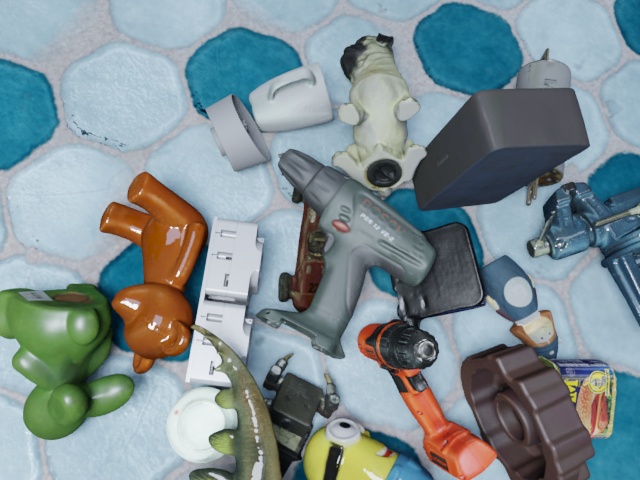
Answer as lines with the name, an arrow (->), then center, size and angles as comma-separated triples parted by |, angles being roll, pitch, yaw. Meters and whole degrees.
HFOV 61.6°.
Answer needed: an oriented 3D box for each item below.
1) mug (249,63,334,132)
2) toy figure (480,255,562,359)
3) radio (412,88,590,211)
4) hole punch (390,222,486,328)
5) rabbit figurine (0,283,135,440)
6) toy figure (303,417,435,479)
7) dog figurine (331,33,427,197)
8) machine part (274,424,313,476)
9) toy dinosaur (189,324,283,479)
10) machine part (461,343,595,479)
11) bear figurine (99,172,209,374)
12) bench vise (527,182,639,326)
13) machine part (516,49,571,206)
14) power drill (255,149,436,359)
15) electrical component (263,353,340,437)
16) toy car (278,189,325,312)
mug -> -0.042, -0.190, 0.731 | 0.107, 0.109, 0.080 | -18, 84, 4
toy figure -> 0.269, 0.096, 0.713 | 0.064, 0.058, 0.154 | -34, 81, 23
radio -> 0.212, -0.104, 0.669 | 0.131, 0.229, 0.073 | -6, 79, -11
hole punch -> 0.155, 0.045, 0.707 | 0.116, 0.092, 0.142 | -15, 79, 21
rabbit figurine -> -0.281, 0.147, 0.608 | 0.159, 0.121, 0.170 | 14, 100, 34
toy figure -> 0.065, 0.275, 0.613 | 0.180, 0.082, 0.089 | 30, 68, 17
dog figurine -> 0.080, -0.176, 0.754 | 0.121, 0.172, 0.191 | 5, 42, -1
machine part -> -0.069, 0.270, 0.639 | 0.084, 0.039, 0.139 | 28, 73, -5
toy dinosaur -> -0.059, 0.318, 0.522 | 0.199, 0.105, 0.471 | -1, 82, -5
machine part -> 0.235, 0.204, 0.623 | 0.056, 0.179, 0.179 | -18, 78, -13
bear figurine -> -0.201, 0.042, 0.624 | 0.132, 0.120, 0.196 | 33, 48, -30
bench vise -> 0.406, 0.027, 0.712 | 0.224, 0.128, 0.240 | -15, 70, -11
machine part -> 0.316, -0.167, 0.774 | 0.079, 0.079, 0.243 | 13, 75, -3
power drill -> 0.006, 0.022, 0.646 | 0.232, 0.086, 0.207 | 30, 70, 3
electrical component -> -0.028, 0.187, 0.651 | 0.102, 0.045, 0.078 | 30, 32, 7
toy car -> -0.001, -0.002, 0.711 | 0.089, 0.053, 0.202 | 8, 76, -1
